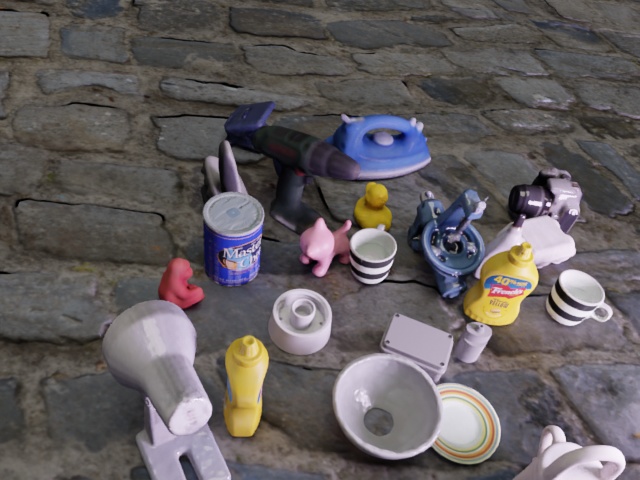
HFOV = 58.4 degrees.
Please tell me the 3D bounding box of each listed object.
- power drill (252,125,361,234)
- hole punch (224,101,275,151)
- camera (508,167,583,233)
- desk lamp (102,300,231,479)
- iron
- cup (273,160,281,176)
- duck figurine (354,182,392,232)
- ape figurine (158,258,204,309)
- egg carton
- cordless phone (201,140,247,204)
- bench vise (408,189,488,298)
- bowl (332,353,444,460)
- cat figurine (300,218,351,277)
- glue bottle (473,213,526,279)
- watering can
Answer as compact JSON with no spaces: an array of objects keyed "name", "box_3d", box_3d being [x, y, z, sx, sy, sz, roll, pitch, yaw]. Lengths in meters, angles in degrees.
[{"name":"power drill","box_3d":[-0.032,-0.115,1.095,0.229,0.208,0.076,32,50,18]},{"name":"hole punch","box_3d":[-0.159,-0.265,1.290,0.101,0.091,0.109,17,47,5]},{"name":"camera","box_3d":[0.490,-0.101,1.257,0.137,0.101,0.143,7,47,-4]},{"name":"desk lamp","box_3d":[-0.195,0.213,0.756,0.118,0.213,0.202,-20,54,-26]},{"name":"iron","box_3d":[0.145,-0.225,1.277,0.259,0.141,0.118,-5,49,-16]},{"name":"cup","box_3d":[-0.067,-0.160,1.208,0.092,0.095,0.117,-26,57,-30]},{"name":"duck figurine","box_3d":[0.114,-0.071,1.166,0.078,0.086,0.104,-5,49,-15]},{"name":"ape figurine","box_3d":[-0.236,0.068,0.966,0.076,0.092,0.077,-14,52,-23]},{"name":"egg carton","box_3d":[0.438,0.008,1.168,0.150,0.069,0.107,-12,51,-21]},{"name":"cordless phone","box_3d":[-0.178,-0.132,1.098,0.094,0.185,0.147,-11,50,-20]},{"name":"bench vise","box_3d":[0.227,-0.028,1.056,0.122,0.220,0.207,-20,54,-26]},{"name":"bowl","box_3d":[0.097,0.260,0.864,0.167,0.075,0.167,6,47,-6]},{"name":"cat figurine","box_3d":[0.010,0.004,1.055,0.128,0.118,0.067,-28,58,-31]},{"name":"glue bottle","box_3d":[0.348,0.014,1.073,0.078,0.173,0.037,16,47,4]},{"name":"watering can","box_3d":[0.337,0.331,0.763,0.101,0.194,0.172,-12,51,-21]}]
